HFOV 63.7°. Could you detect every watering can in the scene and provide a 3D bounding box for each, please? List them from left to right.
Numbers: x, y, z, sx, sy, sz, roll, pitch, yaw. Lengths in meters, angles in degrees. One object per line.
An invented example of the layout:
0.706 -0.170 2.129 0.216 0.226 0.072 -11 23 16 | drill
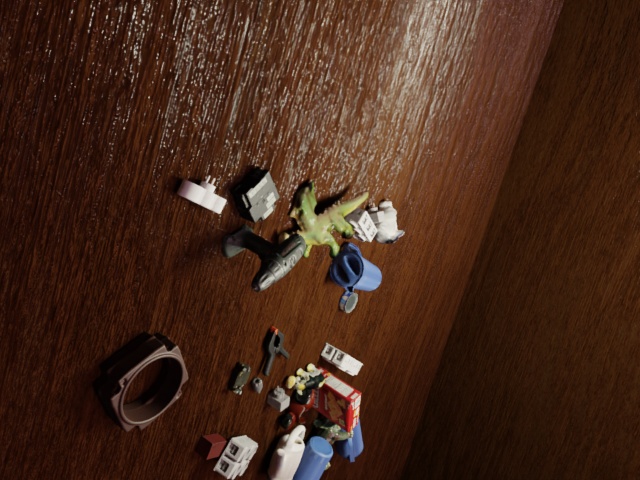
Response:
-0.136 0.821 1.932 0.346 0.104 0.224 20 91 -75 | watering can

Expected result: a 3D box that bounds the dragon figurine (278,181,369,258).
0.005 -0.083 1.652 0.417 0.123 0.238 -54 137 -24 | dragon figurine

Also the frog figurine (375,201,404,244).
0.256 -0.070 2.054 0.139 0.121 0.159 -29 96 -34 | frog figurine
